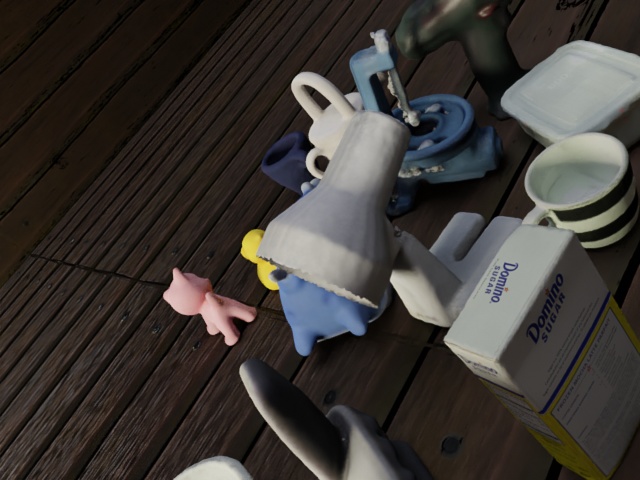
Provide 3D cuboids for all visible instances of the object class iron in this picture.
[{"bbox_3d":[0.006,0.002,0.697,0.118,0.142,0.258,-26,34,29],"label":"iron"}]

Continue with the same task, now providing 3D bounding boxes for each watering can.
[{"bbox_3d":[0.036,-0.172,0.828,0.100,0.194,0.173,-10,44,45],"label":"watering can"}]

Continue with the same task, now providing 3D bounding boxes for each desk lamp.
[{"bbox_3d":[0.068,-0.005,0.554,0.203,0.214,0.117,-53,30,-15],"label":"desk lamp"}]

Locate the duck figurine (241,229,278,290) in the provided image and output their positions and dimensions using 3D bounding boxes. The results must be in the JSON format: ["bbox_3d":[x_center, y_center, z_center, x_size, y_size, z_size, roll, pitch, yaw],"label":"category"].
[{"bbox_3d":[-0.071,0.020,0.830,0.104,0.086,0.077,-9,45,46],"label":"duck figurine"}]

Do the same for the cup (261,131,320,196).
[{"bbox_3d":[-0.029,-0.116,0.941,0.092,0.095,0.117,-52,30,-13],"label":"cup"}]

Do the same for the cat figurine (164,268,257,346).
[{"bbox_3d":[-0.172,0.088,0.836,0.127,0.118,0.067,5,56,54],"label":"cat figurine"}]

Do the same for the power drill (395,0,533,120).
[{"bbox_3d":[0.217,-0.257,0.695,0.229,0.209,0.075,-18,38,38],"label":"power drill"}]

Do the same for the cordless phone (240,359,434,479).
[{"bbox_3d":[0.010,0.173,0.428,0.094,0.185,0.147,-47,29,-4],"label":"cordless phone"}]

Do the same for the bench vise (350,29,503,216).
[{"bbox_3d":[0.083,-0.128,0.687,0.207,0.220,0.121,-31,32,22],"label":"bench vise"}]

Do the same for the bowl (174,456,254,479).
[{"bbox_3d":[-0.100,0.294,0.526,0.167,0.075,0.167,-31,32,22],"label":"bowl"}]
